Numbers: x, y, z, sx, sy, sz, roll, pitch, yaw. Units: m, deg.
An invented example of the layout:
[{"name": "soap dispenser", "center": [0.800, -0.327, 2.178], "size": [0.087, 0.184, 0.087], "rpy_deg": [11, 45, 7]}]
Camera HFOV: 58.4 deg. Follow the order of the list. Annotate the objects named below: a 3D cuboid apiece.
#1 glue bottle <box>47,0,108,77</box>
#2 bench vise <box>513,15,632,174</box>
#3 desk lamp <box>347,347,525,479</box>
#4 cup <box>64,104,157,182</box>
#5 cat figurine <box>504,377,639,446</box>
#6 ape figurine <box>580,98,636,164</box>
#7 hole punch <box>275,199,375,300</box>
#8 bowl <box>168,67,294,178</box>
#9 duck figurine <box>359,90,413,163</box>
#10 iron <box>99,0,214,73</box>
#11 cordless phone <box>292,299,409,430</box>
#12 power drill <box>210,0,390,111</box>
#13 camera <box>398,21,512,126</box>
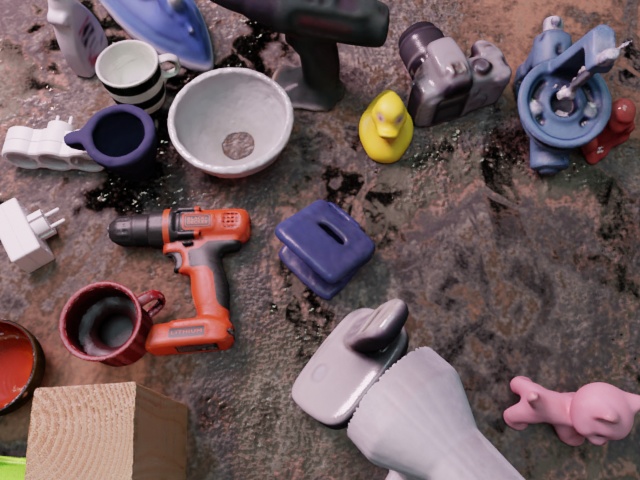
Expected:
[{"name": "glue bottle", "center": [-0.348, -0.309, 0.796], "size": [0.037, 0.173, 0.078], "rpy_deg": [10, 69, 4]}, {"name": "bench vise", "center": [0.309, -0.218, 0.743], "size": [0.121, 0.220, 0.207], "rpy_deg": [-14, 69, -6]}, {"name": "desk lamp", "center": [0.126, 0.221, 0.572], "size": [0.118, 0.213, 0.203], "rpy_deg": [-40, 74, -15]}, {"name": "cup", "center": [-0.268, -0.118, 0.764], "size": [0.118, 0.095, 0.091], "rpy_deg": [-4, 69, -2]}, {"name": "cat figurine", "center": [0.285, 0.188, 0.638], "size": [0.127, 0.118, 0.067], "rpy_deg": [13, 69, 5]}, {"name": "ape figurine", "center": [0.400, -0.159, 0.790], "size": [0.078, 0.092, 0.076], "rpy_deg": [-2, 68, -1]}, {"name": "hole punch", "center": [0.007, 0.003, 0.722], "size": [0.108, 0.091, 0.101], "rpy_deg": [41, 74, 14]}, {"name": "bowl", "center": [-0.118, -0.149, 0.789], "size": [0.167, 0.075, 0.167], "rpy_deg": [0, 69, 0]}, {"name": "duck figurine", "center": [0.095, -0.171, 0.794], "size": [0.077, 0.086, 0.104], "rpy_deg": [5, 69, 2]}, {"name": "iron", "center": [-0.246, -0.371, 0.839], "size": [0.119, 0.141, 0.258], "rpy_deg": [-39, 74, -14]}, {"name": "cordless phone", "center": [0.037, 0.129, 0.622], "size": [0.094, 0.185, 0.148], "rpy_deg": [34, 72, 12]}, {"name": "power drill", "center": [-0.027, -0.263, 0.763], "size": [0.229, 0.208, 0.075], "rpy_deg": [3, 68, 1]}, {"name": "camera", "center": [0.181, -0.255, 0.820], "size": [0.143, 0.101, 0.136], "rpy_deg": [-20, 70, -8]}]
